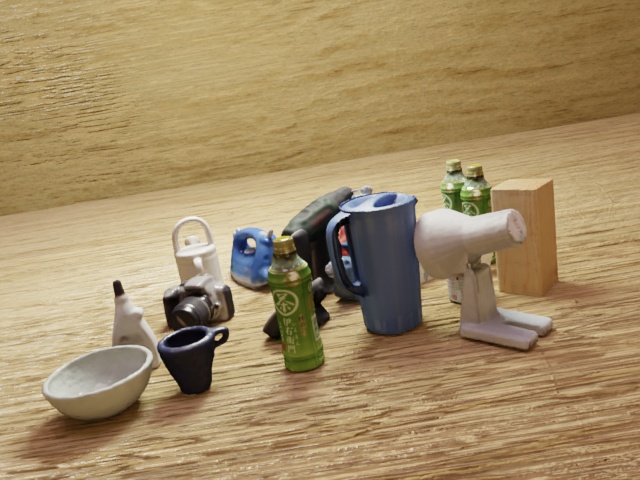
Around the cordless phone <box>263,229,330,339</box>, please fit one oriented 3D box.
[{"bbox_3d":[-0.054,0.082,1.081,0.093,0.185,0.148,-1,17,27],"label":"cordless phone"}]

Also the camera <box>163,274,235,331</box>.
[{"bbox_3d":[-0.267,0.135,1.179,0.143,0.101,0.137,-5,16,16],"label":"camera"}]

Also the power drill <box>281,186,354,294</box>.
[{"bbox_3d":[0.012,0.005,1.278,0.075,0.208,0.230,4,20,39],"label":"power drill"}]

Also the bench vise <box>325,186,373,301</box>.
[{"bbox_3d":[0.090,0.006,1.204,0.121,0.220,0.208,-3,17,22],"label":"bench vise"}]

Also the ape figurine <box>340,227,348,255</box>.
[{"bbox_3d":[0.074,-0.001,1.482,0.078,0.092,0.076,-16,17,-21],"label":"ape figurine"}]

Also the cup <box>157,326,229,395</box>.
[{"bbox_3d":[-0.197,0.195,0.930,0.118,0.095,0.091,-18,18,-28],"label":"cup"}]

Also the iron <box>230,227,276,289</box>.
[{"bbox_3d":[-0.168,0.028,1.425,0.119,0.141,0.257,-20,19,-35],"label":"iron"}]

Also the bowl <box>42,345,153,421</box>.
[{"bbox_3d":[-0.342,0.236,0.908,0.167,0.075,0.167,-9,15,3],"label":"bowl"}]

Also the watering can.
[{"bbox_3d":[-0.299,0.038,1.368,0.101,0.194,0.172,-20,19,-34],"label":"watering can"}]

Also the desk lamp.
[{"bbox_3d":[0.268,0.050,0.952,0.202,0.214,0.118,6,22,44],"label":"desk lamp"}]

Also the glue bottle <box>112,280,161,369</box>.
[{"bbox_3d":[-0.339,0.152,1.020,0.078,0.173,0.037,-11,16,-7],"label":"glue bottle"}]
